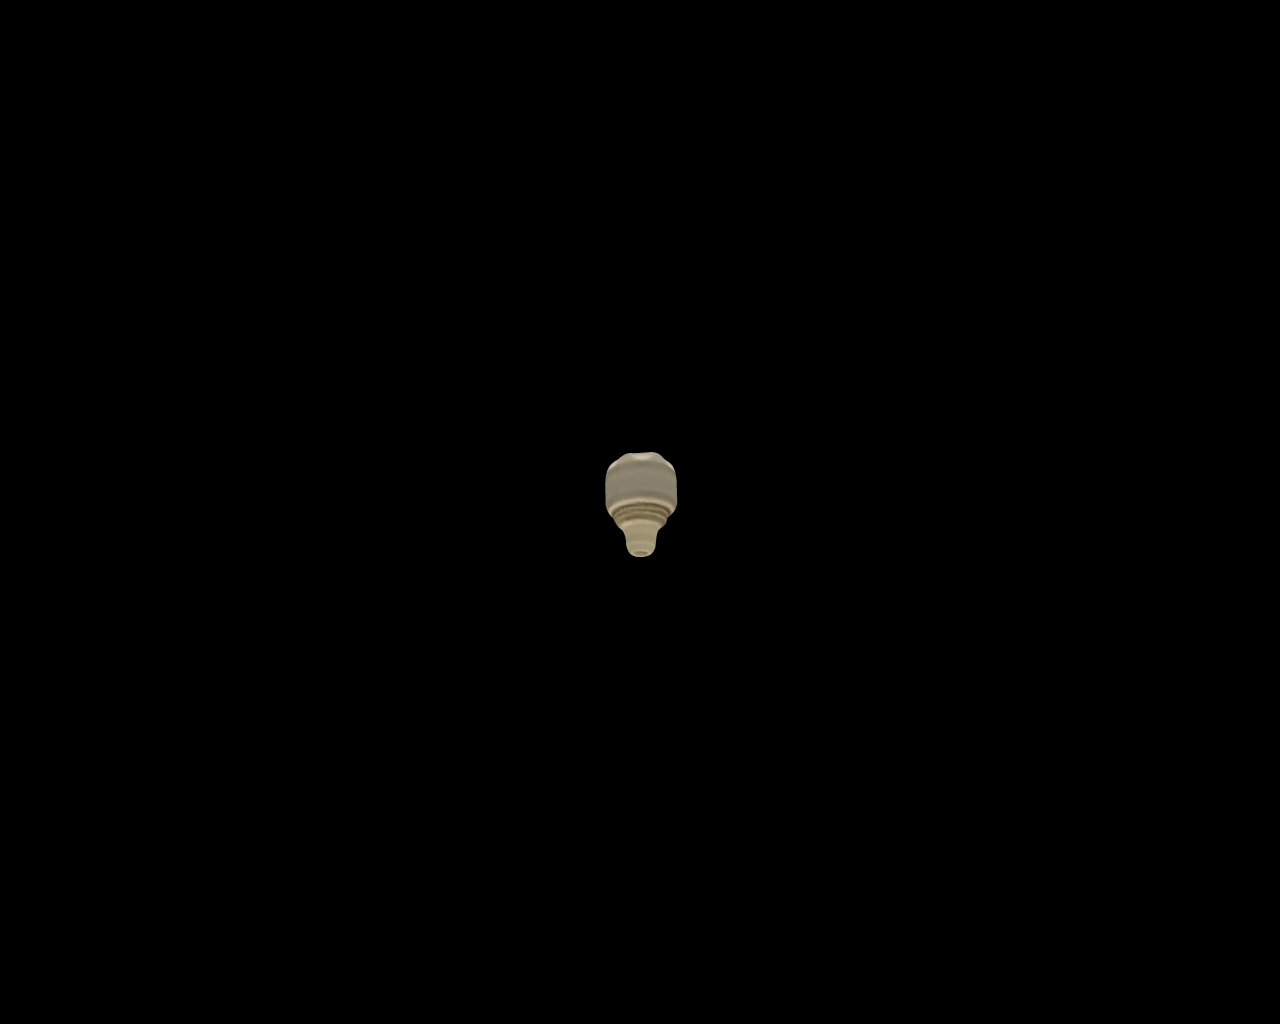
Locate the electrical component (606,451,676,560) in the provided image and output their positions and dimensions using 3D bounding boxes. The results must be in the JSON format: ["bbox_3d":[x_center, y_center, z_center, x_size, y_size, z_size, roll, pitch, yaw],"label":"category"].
[{"bbox_3d":[0.001,-0.003,0.650,0.043,0.062,0.043,0,-23,0],"label":"electrical component"}]
